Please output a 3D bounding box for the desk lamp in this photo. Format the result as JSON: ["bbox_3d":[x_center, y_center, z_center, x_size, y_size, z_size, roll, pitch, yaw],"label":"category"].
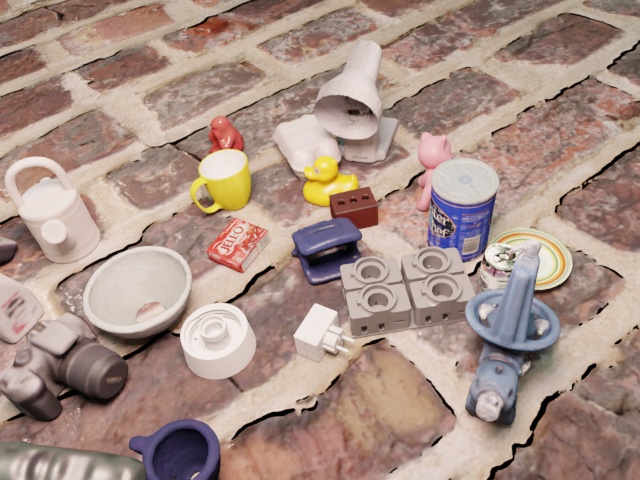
[{"bbox_3d":[0.074,-0.249,1.081,0.117,0.214,0.203,10,49,16],"label":"desk lamp"}]

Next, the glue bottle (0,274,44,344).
[{"bbox_3d":[-0.485,0.080,0.865,0.037,0.173,0.078,12,50,17],"label":"glue bottle"}]

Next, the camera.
[{"bbox_3d":[-0.354,0.181,0.807,0.136,0.101,0.143,18,52,22],"label":"camera"}]

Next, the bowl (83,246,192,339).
[{"bbox_3d":[-0.276,0.093,0.897,0.167,0.075,0.167,-3,47,4],"label":"bowl"}]

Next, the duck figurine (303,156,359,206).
[{"bbox_3d":[0.018,-0.115,1.050,0.104,0.086,0.077,-2,47,5],"label":"duck figurine"}]

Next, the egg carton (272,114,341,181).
[{"bbox_3d":[-0.025,-0.185,1.131,0.107,0.069,0.150,-22,49,-13],"label":"egg carton"}]

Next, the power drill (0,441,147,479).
[{"bbox_3d":[-0.294,0.286,0.629,0.229,0.209,0.075,-3,47,4],"label":"power drill"}]

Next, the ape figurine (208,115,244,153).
[{"bbox_3d":[-0.196,-0.212,1.159,0.076,0.092,0.077,-12,47,-5],"label":"ape figurine"}]

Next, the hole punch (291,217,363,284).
[{"bbox_3d":[0.009,0.003,0.938,0.109,0.091,0.101,-17,48,-9],"label":"hole punch"}]

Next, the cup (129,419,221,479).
[{"bbox_3d":[-0.172,0.278,0.701,0.117,0.095,0.092,9,49,15],"label":"cup"}]

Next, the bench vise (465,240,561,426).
[{"bbox_3d":[0.248,0.119,0.716,0.121,0.220,0.207,1,47,8],"label":"bench vise"}]

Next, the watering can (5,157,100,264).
[{"bbox_3d":[-0.453,-0.055,0.972,0.172,0.194,0.101,32,58,30],"label":"watering can"}]

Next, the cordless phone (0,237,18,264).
[{"bbox_3d":[-0.622,-0.028,0.972,0.147,0.185,0.094,11,50,16],"label":"cordless phone"}]

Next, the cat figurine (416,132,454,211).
[{"bbox_3d":[0.207,-0.132,1.023,0.067,0.118,0.128,1,47,7],"label":"cat figurine"}]
